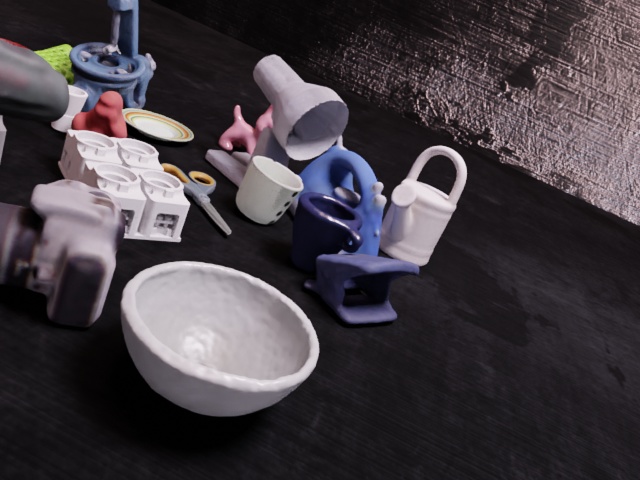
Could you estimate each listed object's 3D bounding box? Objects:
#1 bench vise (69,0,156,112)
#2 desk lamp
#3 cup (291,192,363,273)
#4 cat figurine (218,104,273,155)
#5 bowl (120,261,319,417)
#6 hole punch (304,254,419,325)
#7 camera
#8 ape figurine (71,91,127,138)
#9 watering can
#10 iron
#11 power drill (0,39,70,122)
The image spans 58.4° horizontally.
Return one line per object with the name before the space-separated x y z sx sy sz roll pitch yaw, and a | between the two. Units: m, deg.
bench vise | -0.354 -0.333 0.999 0.122 0.220 0.207 19 22 -11
desk lamp | -0.073 -0.182 0.948 0.202 0.213 0.118 38 25 32
cup | 0.007 0.003 0.761 0.092 0.095 0.117 4 29 -42
cat figurine | -0.117 -0.215 1.111 0.127 0.118 0.067 25 21 3
bowl | -0.089 0.091 0.480 0.167 0.075 0.167 21 21 -8
hole punch | 0.052 0.044 0.717 0.109 0.091 0.100 3 30 -43
camera | -0.250 -0.008 0.508 0.137 0.101 0.143 13 24 -25
ape figurine | -0.317 -0.176 0.844 0.077 0.092 0.076 27 21 8
watering can | 0.172 -0.060 0.945 0.101 0.194 0.173 27 21 8
iron | 0.047 -0.062 0.891 0.119 0.141 0.257 10 25 -31
power drill | -0.335 -0.096 0.478 0.075 0.208 0.230 36 24 28
